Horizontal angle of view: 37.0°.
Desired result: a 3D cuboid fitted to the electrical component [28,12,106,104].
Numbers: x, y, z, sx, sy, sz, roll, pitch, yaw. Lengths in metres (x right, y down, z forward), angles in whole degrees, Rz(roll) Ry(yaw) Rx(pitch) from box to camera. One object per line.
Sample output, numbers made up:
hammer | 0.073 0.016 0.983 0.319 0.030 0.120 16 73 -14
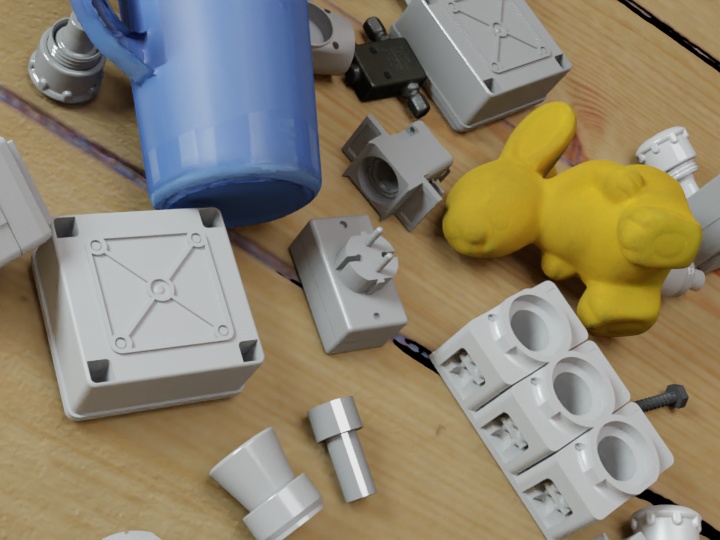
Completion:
electrical component | -0.185 -0.141 0.692 0.048 0.062 0.048 14 56 -22

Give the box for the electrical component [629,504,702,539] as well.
electrical component | 0.207 0.191 0.722 0.048 0.048 0.062 13 63 -22

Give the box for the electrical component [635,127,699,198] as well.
electrical component | 0.272 -0.089 0.929 0.048 0.048 0.062 -22 81 -37

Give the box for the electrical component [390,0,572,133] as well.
electrical component | 0.099 -0.179 0.878 0.109 0.056 0.108 -25 76 -37

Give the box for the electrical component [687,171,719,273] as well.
electrical component | 0.309 -0.045 0.888 0.062 0.096 0.061 -16 71 -35

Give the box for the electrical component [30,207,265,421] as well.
electrical component | -0.125 0.023 0.629 0.109 0.056 0.108 -6 65 -32

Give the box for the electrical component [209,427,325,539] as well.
electrical component | -0.053 0.125 0.615 0.045 0.045 0.055 -31 80 -38

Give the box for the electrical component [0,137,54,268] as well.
electrical component | -0.221 -0.032 0.590 0.061 0.096 0.061 -37 113 -39

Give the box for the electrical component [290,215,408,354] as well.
electrical component | 0.000 0.000 0.701 0.047 0.075 0.083 -7 65 -32

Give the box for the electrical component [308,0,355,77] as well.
electrical component | -0.051 -0.186 0.806 0.077 0.044 0.079 1 62 -29

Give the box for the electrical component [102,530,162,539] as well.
electrical component | -0.119 0.175 0.544 0.080 0.051 0.080 14 56 -22

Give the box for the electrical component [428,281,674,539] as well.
electrical component | 0.131 0.092 0.728 0.089 0.061 0.150 -24 75 -37

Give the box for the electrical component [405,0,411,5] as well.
electrical component | 0.049 -0.299 0.920 0.089 0.061 0.150 -21 74 -37

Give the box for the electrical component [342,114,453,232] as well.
electrical component | 0.030 -0.075 0.786 0.081 0.042 0.064 51 47 6

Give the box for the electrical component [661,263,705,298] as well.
electrical component | 0.246 0.002 0.859 0.062 0.043 0.043 14 56 -23

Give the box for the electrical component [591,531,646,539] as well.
electrical component | 0.166 0.204 0.690 0.055 0.048 0.066 -19 72 -44
